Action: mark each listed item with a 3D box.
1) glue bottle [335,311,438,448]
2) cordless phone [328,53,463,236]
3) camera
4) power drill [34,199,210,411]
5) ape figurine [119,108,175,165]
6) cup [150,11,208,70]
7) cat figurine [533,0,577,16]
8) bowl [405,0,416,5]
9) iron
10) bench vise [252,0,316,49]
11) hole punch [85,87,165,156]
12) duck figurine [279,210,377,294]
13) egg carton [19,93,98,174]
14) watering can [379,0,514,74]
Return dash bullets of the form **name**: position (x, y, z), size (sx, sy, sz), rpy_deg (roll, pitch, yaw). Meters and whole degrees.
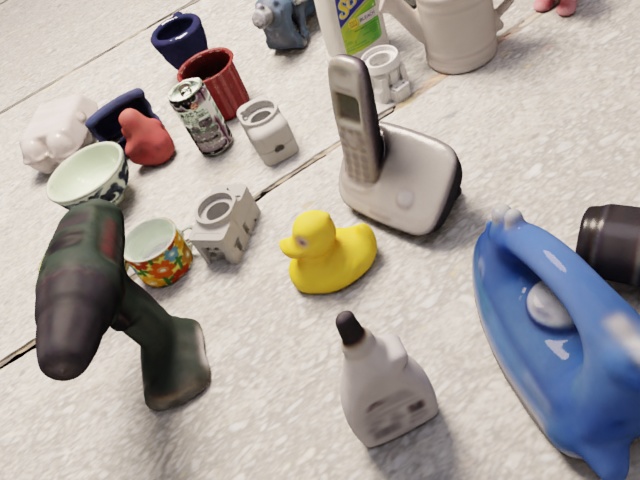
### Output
- **glue bottle**: position (0.043, 0.105, 0.447), size (0.078, 0.173, 0.037), rpy_deg (-26, 46, 0)
- **cordless phone**: position (0.072, -0.102, 0.605), size (0.147, 0.185, 0.094), rpy_deg (25, 64, 36)
- **camera**: position (0.300, -0.009, 0.491), size (0.136, 0.101, 0.143), rpy_deg (12, 57, 30)
- **power drill**: position (-0.185, 0.074, 0.543), size (0.075, 0.209, 0.229), rpy_deg (-26, 46, 0)
- **ape figurine**: position (-0.266, -0.159, 0.857), size (0.075, 0.092, 0.078), rpy_deg (24, 63, 36)
- **cup**: position (-0.230, -0.334, 0.991), size (0.091, 0.095, 0.117), rpy_deg (-19, 47, 7)
- **cat figurine**: position (0.334, -0.379, 0.784), size (0.128, 0.118, 0.067), rpy_deg (-42, 48, -15)
- **bowl**: position (0.165, -0.432, 0.929), size (0.167, 0.075, 0.167), rpy_deg (-11, 48, 13)
- **iron**: position (0.188, 0.047, 0.460), size (0.118, 0.142, 0.257), rpy_deg (-27, 46, -2)
- **bench vise**: position (-0.056, -0.437, 0.923), size (0.121, 0.220, 0.207), rpy_deg (-10, 48, 15)
- **hole punch**: position (-0.322, -0.197, 0.913), size (0.109, 0.091, 0.100), rpy_deg (-38, 48, -11)
- **duck figurine**: position (0.006, 0.002, 0.611), size (0.104, 0.086, 0.077), rpy_deg (-23, 46, 2)
- **egg carton**: position (-0.430, -0.180, 0.958), size (0.107, 0.070, 0.150), rpy_deg (-12, 48, 13)
- **watering can**: position (0.167, -0.325, 0.753), size (0.173, 0.194, 0.100), rpy_deg (-25, 46, 0)
